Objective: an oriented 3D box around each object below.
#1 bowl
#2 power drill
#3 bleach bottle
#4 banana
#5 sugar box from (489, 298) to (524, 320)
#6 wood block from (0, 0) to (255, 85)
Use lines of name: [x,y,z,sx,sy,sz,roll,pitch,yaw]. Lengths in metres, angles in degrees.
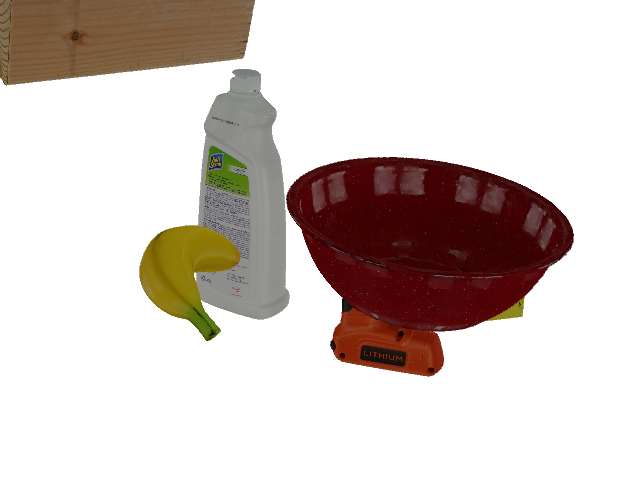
bowl: [0.058,0.006,0.610,0.162,0.055,0.162,5,25,-3]
power drill: [0.083,0.027,0.976,0.184,0.188,0.057,8,18,15]
bleach bottle: [-0.076,-0.050,1.106,0.103,0.251,0.068,16,25,25]
banana: [-0.097,0.021,0.783,0.037,0.069,0.198,-38,11,11]
sugar box: [0.162,0.050,1.248,0.175,0.093,0.048,-6,15,-32]
wood block: [-0.163,-0.193,0.849,0.205,0.091,0.090,-13,45,-32]
